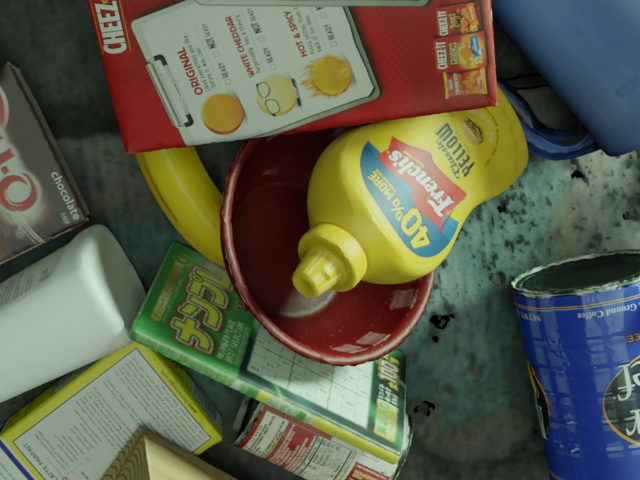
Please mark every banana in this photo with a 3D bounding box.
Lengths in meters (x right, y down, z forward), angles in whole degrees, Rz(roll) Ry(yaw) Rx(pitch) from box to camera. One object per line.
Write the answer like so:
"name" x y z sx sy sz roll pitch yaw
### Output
"banana" -0.082 -0.050 0.688 0.069 0.037 0.198 -39 103 -28

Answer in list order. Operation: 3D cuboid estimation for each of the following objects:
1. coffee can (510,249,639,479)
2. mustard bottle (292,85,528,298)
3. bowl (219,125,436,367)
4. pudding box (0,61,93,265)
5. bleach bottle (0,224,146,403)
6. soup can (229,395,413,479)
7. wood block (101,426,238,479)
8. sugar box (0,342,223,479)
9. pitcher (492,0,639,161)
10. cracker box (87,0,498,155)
"coffee can" 0.187 0.086 0.691 0.102 0.103 0.140 -13 98 -3
"mustard bottle" 0.047 -0.030 0.640 0.191 0.058 0.096 -44 107 -34
"bowl" -0.004 0.001 0.668 0.161 0.055 0.162 9 74 -33
"pudding box" -0.208 -0.044 0.674 0.090 0.039 0.113 -26 98 -1
"bleach bottle" -0.235 0.081 0.667 0.251 0.102 0.068 -27 106 5
"soup can" 0.001 0.123 0.698 0.102 0.068 0.068 27 94 -8
"wood block" -0.049 0.217 0.671 0.206 0.090 0.091 34 98 -21
"sugar box" -0.159 0.142 0.698 0.176 0.048 0.093 -36 102 3
"pitcher" 0.142 -0.172 0.652 0.243 0.145 0.149 45 79 -5
"cracker box" -0.017 -0.146 0.588 0.214 0.072 0.164 -7 115 6
